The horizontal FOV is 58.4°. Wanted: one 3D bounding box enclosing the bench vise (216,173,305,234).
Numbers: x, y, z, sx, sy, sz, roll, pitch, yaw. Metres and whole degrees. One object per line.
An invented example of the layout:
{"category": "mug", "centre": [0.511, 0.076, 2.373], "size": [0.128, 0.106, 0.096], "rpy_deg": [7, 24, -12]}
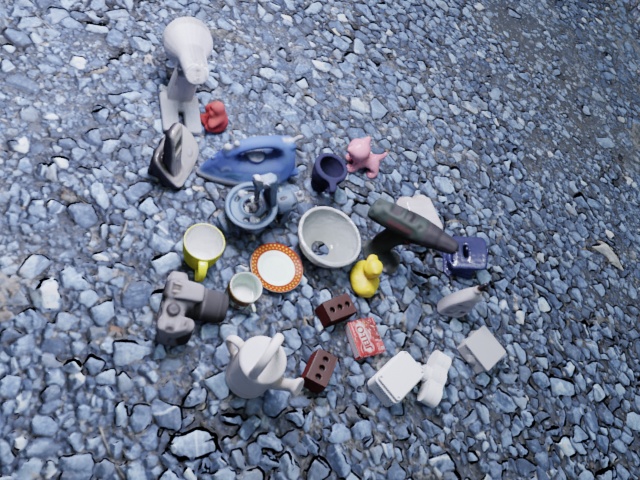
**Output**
{"category": "bench vise", "centre": [-0.127, -0.104, 1.321], "size": [0.208, 0.219, 0.121], "rpy_deg": [-36, 81, -36]}

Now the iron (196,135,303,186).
{"category": "iron", "centre": [-0.167, -0.210, 1.412], "size": [0.259, 0.141, 0.118], "rpy_deg": [-9, 67, -29]}

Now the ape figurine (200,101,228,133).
{"category": "ape figurine", "centre": [-0.266, -0.320, 1.458], "size": [0.076, 0.092, 0.078], "rpy_deg": [22, 55, -13]}

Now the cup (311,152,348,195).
{"category": "cup", "centre": [0.016, -0.156, 1.496], "size": [0.092, 0.094, 0.117], "rpy_deg": [7, 60, -22]}

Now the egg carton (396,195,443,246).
{"category": "egg carton", "centre": [0.272, -0.054, 1.575], "size": [0.107, 0.069, 0.150], "rpy_deg": [-9, 67, -29]}

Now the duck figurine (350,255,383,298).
{"category": "duck figurine", "centre": [0.123, 0.085, 1.414], "size": [0.078, 0.086, 0.104], "rpy_deg": [16, 57, -16]}

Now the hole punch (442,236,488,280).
{"category": "hole punch", "centre": [0.394, 0.044, 1.563], "size": [0.101, 0.091, 0.108], "rpy_deg": [15, 57, -17]}

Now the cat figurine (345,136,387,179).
{"category": "cat figurine", "centre": [0.123, -0.237, 1.579], "size": [0.128, 0.117, 0.067], "rpy_deg": [11, 58, -19]}

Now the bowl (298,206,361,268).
{"category": "bowl", "centre": [0.013, 0.005, 1.415], "size": [0.168, 0.074, 0.167], "rpy_deg": [12, 58, -19]}

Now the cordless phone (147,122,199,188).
{"category": "cordless phone", "centre": [-0.324, -0.222, 1.317], "size": [0.094, 0.184, 0.147], "rpy_deg": [23, 55, -12]}

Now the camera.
{"category": "camera", "centre": [-0.262, 0.142, 1.190], "size": [0.137, 0.100, 0.143], "rpy_deg": [13, 58, -18]}

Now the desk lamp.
{"category": "desk lamp", "centre": [-0.323, -0.402, 1.403], "size": [0.118, 0.213, 0.203], "rpy_deg": [-1, 63, -25]}

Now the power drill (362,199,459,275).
{"category": "power drill", "centre": [0.203, 0.000, 1.425], "size": [0.230, 0.208, 0.076], "rpy_deg": [34, 54, -4]}

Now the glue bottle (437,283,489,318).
{"category": "glue bottle", "centre": [0.370, 0.147, 1.442], "size": [0.078, 0.173, 0.037], "rpy_deg": [13, 57, -18]}

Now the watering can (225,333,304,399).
{"category": "watering can", "centre": [-0.111, 0.247, 1.144], "size": [0.173, 0.193, 0.101], "rpy_deg": [21, 56, -13]}
